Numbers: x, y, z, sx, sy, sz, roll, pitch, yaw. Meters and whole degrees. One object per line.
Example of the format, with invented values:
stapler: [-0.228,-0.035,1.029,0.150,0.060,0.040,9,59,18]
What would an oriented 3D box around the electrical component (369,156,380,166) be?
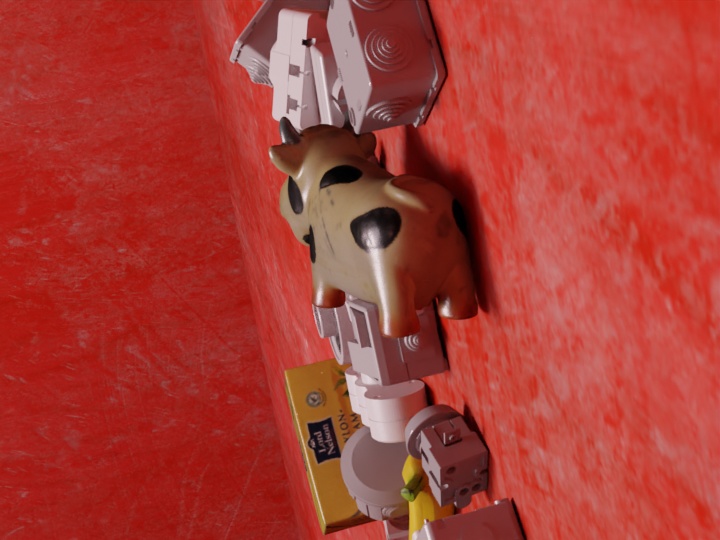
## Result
electrical component: [-0.005,-0.055,0.882,0.078,0.058,0.057,106,151,-56]

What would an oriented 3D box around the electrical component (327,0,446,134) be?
electrical component: [0.013,-0.142,0.687,0.099,0.048,0.099,115,141,-75]

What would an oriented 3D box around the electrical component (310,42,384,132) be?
electrical component: [-0.003,-0.132,0.797,0.076,0.047,0.065,-122,22,-64]

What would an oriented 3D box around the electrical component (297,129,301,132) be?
electrical component: [-0.027,-0.124,0.928,0.059,0.054,0.095,151,107,-80]

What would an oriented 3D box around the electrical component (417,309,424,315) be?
electrical component: [0.031,-0.004,0.791,0.040,0.040,0.078,104,151,-70]

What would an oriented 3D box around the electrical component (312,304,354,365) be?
electrical component: [-0.012,0.040,1.039,0.108,0.060,0.108,168,90,-81]

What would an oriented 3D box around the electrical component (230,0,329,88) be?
electrical component: [-0.067,-0.210,0.937,0.048,0.099,0.100,36,175,-9]

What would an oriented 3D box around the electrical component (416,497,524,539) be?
electrical component: [0.075,0.202,0.732,0.096,0.062,0.061,98,158,-64]

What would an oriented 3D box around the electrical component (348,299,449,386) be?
electrical component: [0.026,0.051,0.829,0.096,0.061,0.061,-167,65,-79]

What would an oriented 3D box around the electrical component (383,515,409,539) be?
electrical component: [0.039,0.219,1.032,0.063,0.042,0.081,-118,18,-70]

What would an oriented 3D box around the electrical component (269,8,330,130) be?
electrical component: [-0.037,-0.160,0.856,0.056,0.050,0.089,29,119,53]

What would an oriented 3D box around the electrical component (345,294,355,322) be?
electrical component: [0.000,0.000,0.936,0.079,0.044,0.077,44,148,48]

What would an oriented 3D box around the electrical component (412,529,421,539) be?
electrical component: [0.072,0.244,0.838,0.089,0.050,0.055,87,167,-47]

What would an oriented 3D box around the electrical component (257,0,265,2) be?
electrical component: [-0.073,-0.296,0.977,0.077,0.044,0.079,-48,15,47]

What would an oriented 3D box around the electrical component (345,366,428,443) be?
electrical component: [0.021,0.095,0.942,0.138,0.052,0.073,-146,45,-76]

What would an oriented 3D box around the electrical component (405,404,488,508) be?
electrical component: [0.062,0.129,0.770,0.055,0.048,0.066,-123,21,-45]

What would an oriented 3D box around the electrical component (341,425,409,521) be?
electrical component: [0.025,0.177,0.949,0.051,0.080,0.080,82,171,-54]
